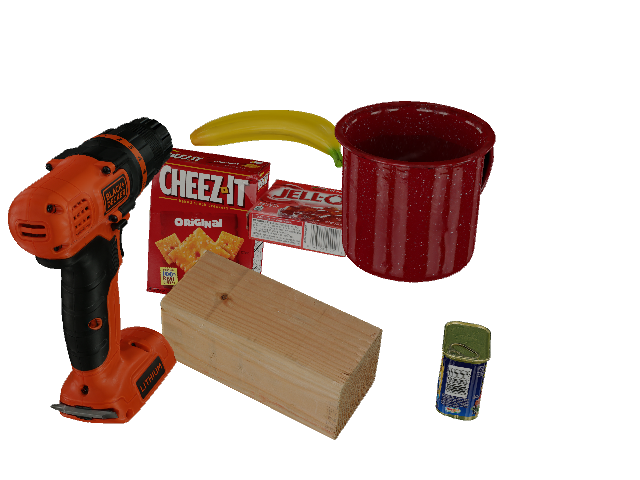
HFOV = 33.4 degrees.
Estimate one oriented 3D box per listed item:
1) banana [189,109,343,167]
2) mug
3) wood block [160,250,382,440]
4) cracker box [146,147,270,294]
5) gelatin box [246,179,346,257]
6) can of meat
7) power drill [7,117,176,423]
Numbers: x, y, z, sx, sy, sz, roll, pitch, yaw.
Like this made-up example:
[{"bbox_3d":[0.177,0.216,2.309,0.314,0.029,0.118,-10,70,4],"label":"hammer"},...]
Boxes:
[{"bbox_3d":[-0.057,-0.130,1.278,0.198,0.037,0.069,8,39,18],"label":"banana"},{"bbox_3d":[0.063,-0.032,0.644,0.093,0.081,0.117,27,38,38],"label":"mug"},{"bbox_3d":[-0.051,0.104,1.087,0.206,0.090,0.090,24,48,18],"label":"wood block"},{"bbox_3d":[-0.168,-0.018,1.586,0.164,0.214,0.072,9,20,9],"label":"cracker box"},{"bbox_3d":[-0.009,-0.021,0.907,0.089,0.030,0.073,11,27,15],"label":"gelatin box"},{"bbox_3d":[0.172,0.158,1.295,0.057,0.084,0.102,9,21,6],"label":"can of meat"},{"bbox_3d":[-0.147,0.019,0.755,0.057,0.188,0.184,3,24,19],"label":"power drill"}]
